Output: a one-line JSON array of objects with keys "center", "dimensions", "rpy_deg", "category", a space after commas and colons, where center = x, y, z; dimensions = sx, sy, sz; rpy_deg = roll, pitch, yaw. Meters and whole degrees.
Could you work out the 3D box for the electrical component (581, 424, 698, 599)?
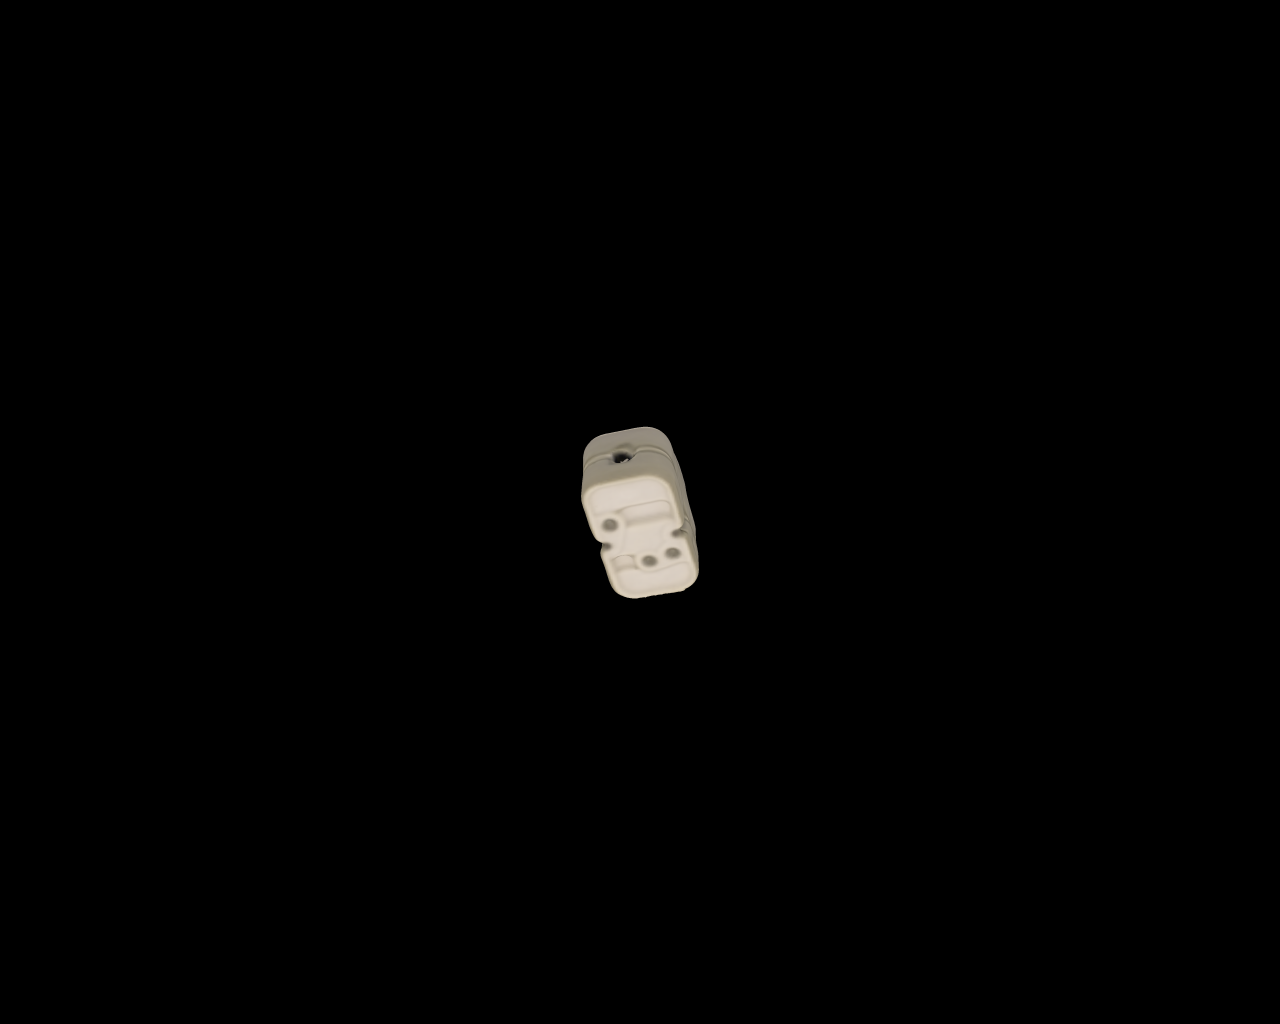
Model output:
[{"center": [0.001, -0.003, 0.650], "dimensions": [0.054, 0.095, 0.059], "rpy_deg": [-11, 39, 9], "category": "electrical component"}]
